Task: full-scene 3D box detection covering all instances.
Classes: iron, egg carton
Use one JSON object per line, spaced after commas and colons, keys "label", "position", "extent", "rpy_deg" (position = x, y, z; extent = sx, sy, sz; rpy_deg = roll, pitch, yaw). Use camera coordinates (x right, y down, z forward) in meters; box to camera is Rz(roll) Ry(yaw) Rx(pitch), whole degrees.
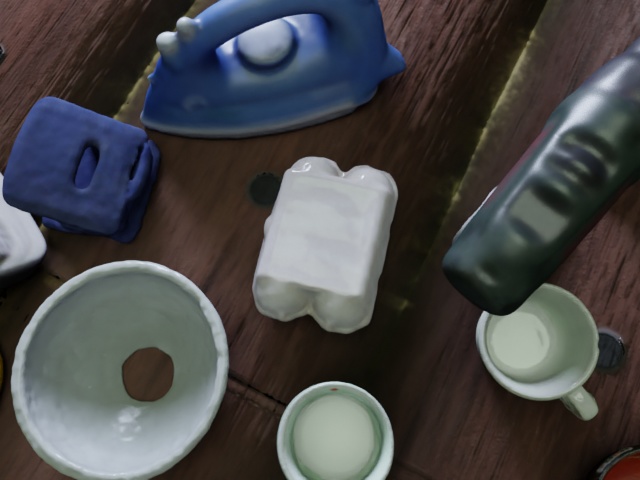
{"label": "iron", "position": [-0.055, -0.173, 0.508], "extent": [0.258, 0.141, 0.118], "rpy_deg": [-19, 74, -4]}
{"label": "egg carton", "position": [0.005, 0.002, 0.492], "extent": [0.107, 0.069, 0.150], "rpy_deg": [12, 74, 5]}

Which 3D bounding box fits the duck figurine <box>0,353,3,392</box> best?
{"label": "duck figurine", "position": [-0.313, 0.111, 0.462], "extent": [0.077, 0.086, 0.104], "rpy_deg": [-13, 74, -2]}

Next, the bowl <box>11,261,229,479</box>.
{"label": "bowl", "position": [-0.150, 0.105, 0.464], "extent": [0.167, 0.075, 0.167], "rpy_deg": [0, 74, 2]}

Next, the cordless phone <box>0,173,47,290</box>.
{"label": "cordless phone", "position": [-0.318, -0.031, 0.452], "extent": [0.094, 0.185, 0.147], "rpy_deg": [-40, 76, -9]}

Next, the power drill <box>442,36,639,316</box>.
{"label": "power drill", "position": [0.171, -0.037, 0.426], "extent": [0.075, 0.208, 0.230], "rpy_deg": [39, 78, 12]}

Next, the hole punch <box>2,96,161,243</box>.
{"label": "hole punch", "position": [-0.205, -0.062, 0.506], "extent": [0.101, 0.091, 0.109], "rpy_deg": [10, 74, 5]}
